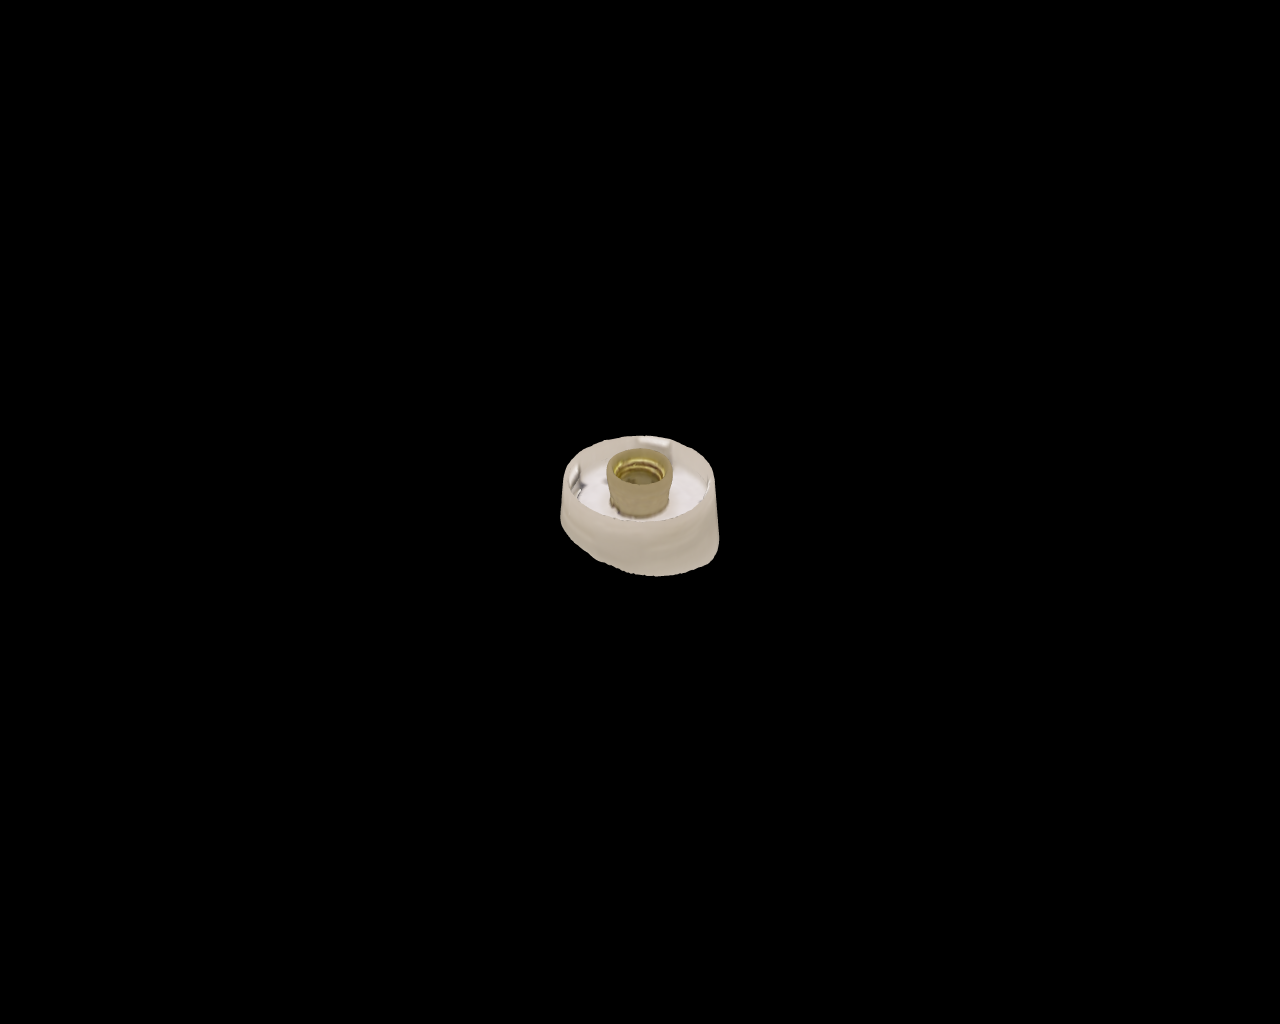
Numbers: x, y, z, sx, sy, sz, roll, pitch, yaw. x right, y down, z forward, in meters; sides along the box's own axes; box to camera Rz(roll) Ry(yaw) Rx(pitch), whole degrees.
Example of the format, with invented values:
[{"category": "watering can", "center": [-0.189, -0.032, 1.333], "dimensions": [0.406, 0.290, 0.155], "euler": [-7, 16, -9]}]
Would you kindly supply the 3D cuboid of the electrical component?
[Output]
[{"category": "electrical component", "center": [0.001, -0.003, 0.650], "dimensions": [0.099, 0.064, 0.099], "euler": [0, 37, 0]}]
